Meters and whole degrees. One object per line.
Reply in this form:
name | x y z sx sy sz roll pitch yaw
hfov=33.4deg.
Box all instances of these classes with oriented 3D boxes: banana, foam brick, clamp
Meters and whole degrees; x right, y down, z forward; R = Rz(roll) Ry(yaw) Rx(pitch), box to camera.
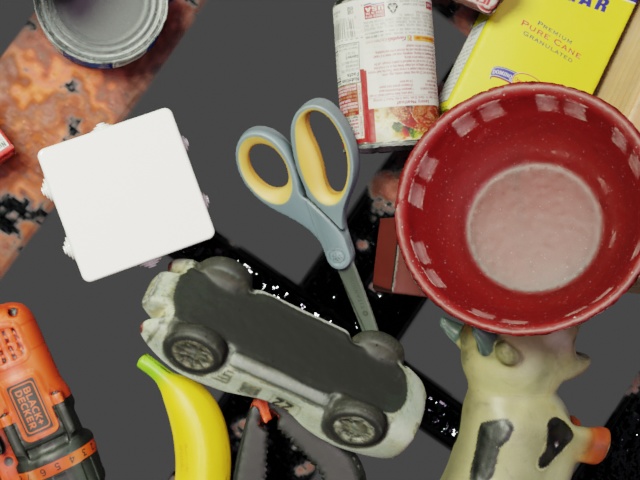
banana | -0.096 0.177 0.713 0.070 0.037 0.198 6 87 13
foam brick | 0.081 0.014 0.735 0.078 0.053 0.051 7 89 -12
clamp | 0.006 0.200 0.728 0.164 0.036 0.210 -14 91 -3

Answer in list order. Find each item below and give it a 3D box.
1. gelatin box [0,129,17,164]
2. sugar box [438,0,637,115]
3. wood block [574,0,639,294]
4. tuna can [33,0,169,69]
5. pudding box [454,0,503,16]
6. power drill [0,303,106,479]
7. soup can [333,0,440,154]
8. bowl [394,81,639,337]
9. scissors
gelatin box | -0.249 -0.071 0.680 0.073 0.030 0.089 -37 97 -10
sugar box | 0.159 -0.147 0.751 0.093 0.048 0.176 27 87 -10
wood block | 0.234 -0.073 0.745 0.090 0.090 0.206 27 86 -11
tuna can | -0.143 -0.156 0.697 0.086 0.034 0.086 0 91 -11
pudding box | 0.076 -0.208 0.715 0.113 0.039 0.090 22 45 -12
power drill | -0.235 0.154 0.673 0.187 0.057 0.184 -23 92 -13
soup can | 0.045 -0.111 0.718 0.068 0.068 0.102 -5 91 -11
bowl | 0.131 -0.015 0.670 0.162 0.055 0.162 -5 74 17
scissors | -0.005 0.001 0.730 0.096 0.016 0.202 5 116 24
